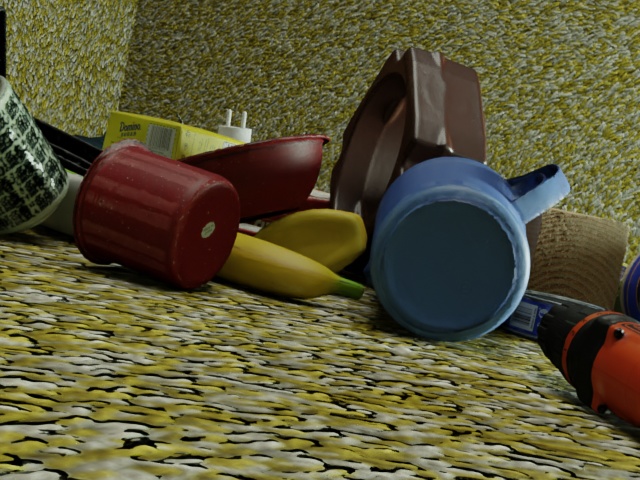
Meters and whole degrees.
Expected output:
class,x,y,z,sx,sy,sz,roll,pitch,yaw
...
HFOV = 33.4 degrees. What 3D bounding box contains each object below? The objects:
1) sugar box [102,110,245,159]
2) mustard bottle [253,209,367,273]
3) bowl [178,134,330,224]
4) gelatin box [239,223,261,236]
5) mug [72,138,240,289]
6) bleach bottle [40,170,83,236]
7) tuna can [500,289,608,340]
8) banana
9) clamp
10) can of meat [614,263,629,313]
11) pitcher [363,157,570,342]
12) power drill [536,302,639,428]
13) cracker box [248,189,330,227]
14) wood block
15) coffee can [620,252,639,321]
class,x,y,z,sx,sy,sz,roll,pitch,yaw
sugar box,-0.116,-0.086,1.044,0.093,0.048,0.175,16,6,33
mustard bottle,-0.006,0.002,0.959,0.096,0.058,0.191,-15,1,4
bowl,-0.065,-0.044,0.898,0.162,0.055,0.162,-12,-1,0
gelatin box,-0.076,0.001,1.033,0.073,0.030,0.089,15,4,22
mug,-0.107,-0.008,0.747,0.082,0.093,0.117,19,-29,25
bleach bottle,-0.215,-0.035,0.919,0.102,0.068,0.251,6,9,-38
tuna can,0.194,0.065,0.876,0.086,0.034,0.086,12,4,-1
banana,-0.063,0.017,0.825,0.198,0.037,0.069,16,-13,37
clamp,-0.256,-0.097,0.872,0.210,0.036,0.164,-10,-55,50
can of meat,0.314,0.060,1.040,0.102,0.057,0.084,24,4,-11
pitcher,0.109,-0.001,0.823,0.145,0.149,0.242,17,8,5
power drill,0.232,0.081,0.608,0.187,0.057,0.184,8,8,-9
cracker box,-0.053,-0.029,1.230,0.164,0.072,0.214,7,7,-28
wood block,0.205,0.010,1.043,0.090,0.091,0.206,9,4,-14
coffee can,0.339,0.056,0.926,0.102,0.103,0.140,11,4,-11
